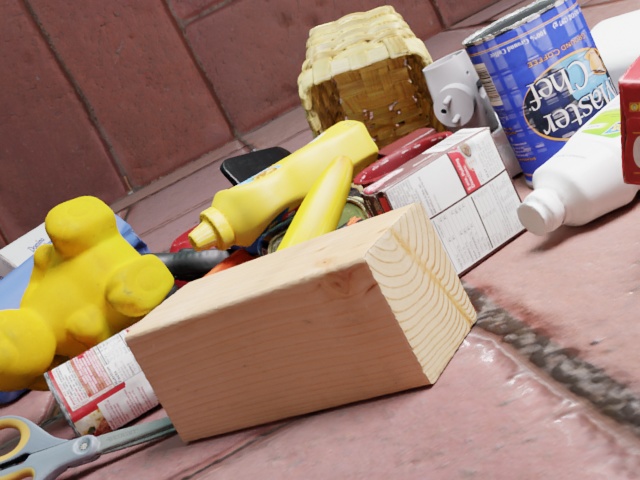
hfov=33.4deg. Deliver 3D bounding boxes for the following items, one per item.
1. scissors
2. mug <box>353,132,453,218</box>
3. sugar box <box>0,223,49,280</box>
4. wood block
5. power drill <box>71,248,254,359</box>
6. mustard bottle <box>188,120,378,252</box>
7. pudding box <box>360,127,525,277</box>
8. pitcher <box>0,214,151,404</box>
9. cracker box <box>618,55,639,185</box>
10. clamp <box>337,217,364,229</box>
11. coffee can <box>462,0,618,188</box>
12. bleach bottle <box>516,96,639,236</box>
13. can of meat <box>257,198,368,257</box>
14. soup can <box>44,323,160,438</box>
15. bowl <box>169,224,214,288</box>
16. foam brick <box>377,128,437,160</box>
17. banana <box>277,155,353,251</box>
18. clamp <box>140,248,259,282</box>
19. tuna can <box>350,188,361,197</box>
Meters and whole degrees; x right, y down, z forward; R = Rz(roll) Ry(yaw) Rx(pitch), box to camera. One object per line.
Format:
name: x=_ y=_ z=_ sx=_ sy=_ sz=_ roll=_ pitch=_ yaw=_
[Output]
scissors: x=-0.185 y=0.146 z=0.799 sx=0.201 sy=0.016 sz=0.096 roll=-29 pitch=47 yaw=-2
mug: x=0.081 y=-0.029 z=0.894 sx=0.093 sy=0.081 sz=0.117 roll=-18 pitch=15 yaw=40
sugar box: x=-0.368 y=0.068 z=1.350 sx=0.093 sy=0.048 sz=0.176 roll=-41 pitch=-20 yaw=-46
wood block: x=-0.016 y=0.058 z=0.708 sx=0.206 sy=0.091 sz=0.090 roll=-20 pitch=13 yaw=34
power drill: x=-0.143 y=0.070 z=1.041 sx=0.188 sy=0.057 sz=0.184 roll=-24 pitch=15 yaw=33
mustard bottle: x=-0.040 y=-0.044 z=1.001 sx=0.191 sy=0.058 sz=0.096 roll=-32 pitch=3 yaw=-22
pudding box: x=0.097 y=-0.023 z=0.809 sx=0.113 sy=0.090 sz=0.039 roll=-32 pitch=14 yaw=-23
pitcher: x=-0.311 y=0.081 z=1.226 sx=0.145 sy=0.149 sz=0.242 roll=16 pitch=37 yaw=27
cracker box: x=0.285 y=-0.095 z=0.642 sx=0.164 sy=0.072 sz=0.213 roll=4 pitch=26 yaw=28
clamp: x=-0.013 y=0.041 z=0.912 sx=0.165 sy=0.036 sz=0.209 roll=-20 pitch=17 yaw=29
coffee can: x=0.198 y=-0.129 z=0.919 sx=0.103 sy=0.140 sz=0.103 roll=-26 pitch=11 yaw=5
bleach bottle: x=0.241 y=-0.080 z=0.806 sx=0.250 sy=0.068 sz=0.103 roll=-35 pitch=14 yaw=-22
can of meat: x=-0.007 y=0.001 z=1.027 sx=0.102 sy=0.057 sz=0.084 roll=-30 pitch=10 yaw=-10
soup can: x=-0.161 y=0.112 z=0.860 sx=0.102 sy=0.068 sz=0.069 roll=-29 pitch=11 yaw=-12
bowl: x=-0.125 y=0.007 z=1.281 sx=0.162 sy=0.055 sz=0.162 roll=-26 pitch=11 yaw=5
foam brick: x=0.096 y=-0.061 z=1.013 sx=0.053 sy=0.078 sz=0.051 roll=-29 pitch=13 yaw=-6
banana: x=-0.009 y=0.001 z=0.855 sx=0.070 sy=0.037 sz=0.197 roll=-57 pitch=4 yaw=33
clamp: x=-0.151 y=0.027 z=1.159 sx=0.172 sy=0.039 sz=0.120 roll=-8 pitch=-4 yaw=25
tuna can: x=0.038 y=-0.068 z=1.290 sx=0.086 sy=0.034 sz=0.086 roll=-26 pitch=11 yaw=5
